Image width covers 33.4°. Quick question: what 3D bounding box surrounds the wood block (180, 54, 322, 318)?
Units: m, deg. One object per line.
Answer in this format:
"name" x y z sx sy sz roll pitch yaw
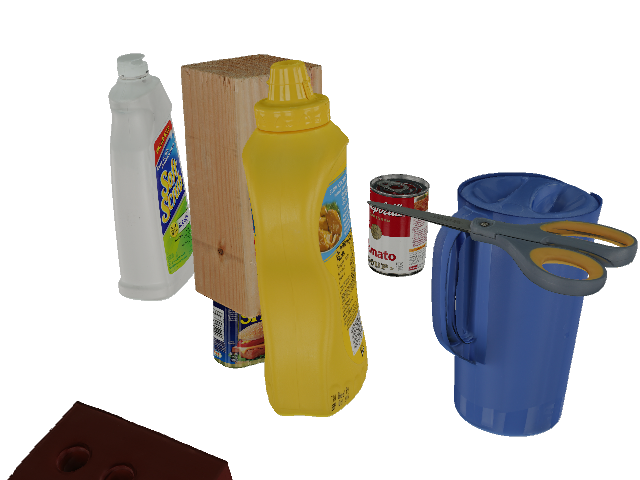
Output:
"wood block" -0.057 -0.051 0.930 0.090 0.206 0.091 -16 24 -36

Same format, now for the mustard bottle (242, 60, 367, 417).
"mustard bottle" -0.009 -0.005 0.598 0.058 0.192 0.096 0 21 14

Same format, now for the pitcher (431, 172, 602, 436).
"pitcher" 0.182 0.064 1.030 0.149 0.243 0.145 5 21 8

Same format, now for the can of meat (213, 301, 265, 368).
"can of meat" -0.082 0.101 1.287 0.101 0.084 0.058 -10 19 -37

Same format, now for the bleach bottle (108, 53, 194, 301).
"bleach bottle" -0.185 -0.069 1.125 0.068 0.251 0.102 4 26 19

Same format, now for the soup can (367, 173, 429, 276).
"soup can" 0.089 -0.018 1.230 0.068 0.102 0.068 1 24 0

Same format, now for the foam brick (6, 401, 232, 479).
"foam brick" -0.079 0.111 0.433 0.078 0.051 0.052 16 43 22

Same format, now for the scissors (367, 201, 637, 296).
"scissors" 0.122 0.003 0.764 0.202 0.016 0.096 6 30 14
